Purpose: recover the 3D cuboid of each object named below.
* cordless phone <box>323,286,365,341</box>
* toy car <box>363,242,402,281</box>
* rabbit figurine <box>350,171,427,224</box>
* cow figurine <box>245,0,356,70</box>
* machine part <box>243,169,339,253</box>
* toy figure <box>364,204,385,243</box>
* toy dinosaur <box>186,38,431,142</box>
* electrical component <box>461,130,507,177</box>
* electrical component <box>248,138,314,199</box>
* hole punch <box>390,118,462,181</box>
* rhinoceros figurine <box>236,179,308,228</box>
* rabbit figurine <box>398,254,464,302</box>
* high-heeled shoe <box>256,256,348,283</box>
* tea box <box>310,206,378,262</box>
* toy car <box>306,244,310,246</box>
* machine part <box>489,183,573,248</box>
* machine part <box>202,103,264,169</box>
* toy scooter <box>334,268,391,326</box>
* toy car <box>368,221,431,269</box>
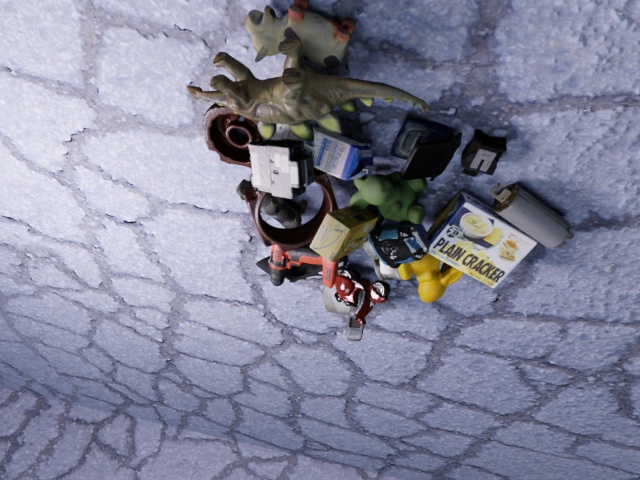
[{"bbox_3d":[0.073,0.208,1.564,0.147,0.184,0.088,5,144,11],"label":"cordless phone"},{"bbox_3d":[0.169,0.039,1.437,0.074,0.056,0.201,-7,136,24],"label":"toy car"},{"bbox_3d":[0.144,-0.112,1.201,0.159,0.121,0.170,9,177,34],"label":"rabbit figurine"},{"bbox_3d":[-0.046,-0.378,1.005,0.195,0.085,0.127,20,134,-7],"label":"cow figurine"},{"bbox_3d":[-0.065,-0.082,1.268,0.201,0.087,0.201,-20,121,-3],"label":"machine part"},{"bbox_3d":[0.104,-0.028,1.350,0.064,0.058,0.154,47,116,17],"label":"toy figure"},{"bbox_3d":[-0.038,-0.272,1.005,0.472,0.105,0.198,5,159,20],"label":"toy dinosaur"},{"bbox_3d":[0.340,-0.172,1.148,0.075,0.048,0.119,19,138,-3],"label":"electrical component"},{"bbox_3d":[-0.078,-0.148,1.113,0.134,0.058,0.114,13,121,27],"label":"electrical component"},{"bbox_3d":[0.220,-0.194,1.144,0.116,0.092,0.142,-6,143,-22],"label":"hole punch"},{"bbox_3d":[-0.123,-0.094,1.369,0.190,0.073,0.112,32,148,-22],"label":"rhinoceros figurine"},{"bbox_3d":[0.289,0.081,1.404,0.162,0.122,0.173,-17,113,3],"label":"rabbit figurine"},{"bbox_3d":[-0.049,0.062,1.493,0.249,0.086,0.145,1,162,-11],"label":"high-heeled shoe"},{"bbox_3d":[0.059,-0.020,1.245,0.068,0.169,0.098,36,114,18],"label":"tea box"},{"bbox_3d":[-0.003,-0.004,1.443,0.202,0.053,0.089,-4,118,21],"label":"toy car"},{"bbox_3d":[0.480,-0.053,1.218,0.243,0.079,0.079,29,138,-18],"label":"machine part"},{"bbox_3d":[-0.179,-0.244,1.218,0.179,0.056,0.179,9,139,8],"label":"machine part"},{"bbox_3d":[0.105,0.159,1.503,0.184,0.135,0.075,21,-174,38],"label":"toy scooter"},{"bbox_3d":[0.201,-0.005,1.285,0.109,0.103,0.162,55,144,-11],"label":"toy car"}]
